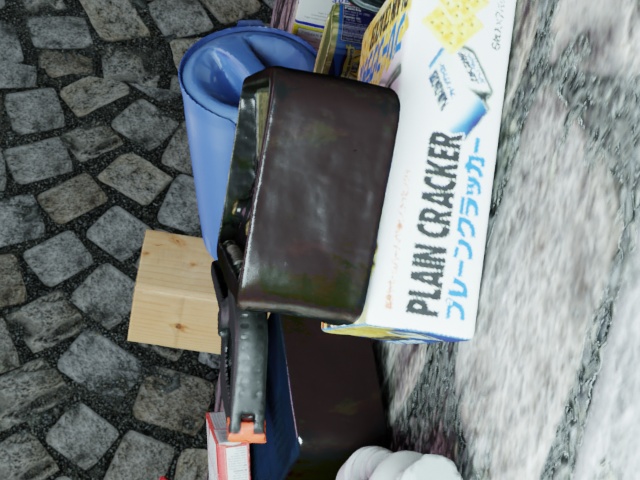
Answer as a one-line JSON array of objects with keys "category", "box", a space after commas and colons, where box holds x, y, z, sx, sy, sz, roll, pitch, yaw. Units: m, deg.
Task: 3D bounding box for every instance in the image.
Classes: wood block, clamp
[{"category": "wood block", "box": [-0.095, 0.064, 1.149, 0.090, 0.206, 0.091, -89, 11, -46]}, {"category": "clamp", "box": [-0.062, 0.061, 0.831, 0.165, 0.036, 0.210, 115, 155, -61]}]

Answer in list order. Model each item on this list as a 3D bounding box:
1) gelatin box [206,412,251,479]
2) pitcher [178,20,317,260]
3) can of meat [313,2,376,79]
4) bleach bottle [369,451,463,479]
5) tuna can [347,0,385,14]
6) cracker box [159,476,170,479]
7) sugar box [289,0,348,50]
[{"category": "gelatin box", "box": [-0.078, 0.194, 0.918, 0.089, 0.030, 0.073, -144, 51, -75]}, {"category": "pitcher", "box": [-0.066, -0.087, 1.057, 0.149, 0.145, 0.243, -42, -27, -31]}, {"category": "can of meat", "box": [0.040, -0.130, 0.823, 0.102, 0.084, 0.057, 107, 169, -50]}, {"category": "bleach bottle", "box": [0.028, 0.187, 0.624, 0.251, 0.068, 0.102, 111, 165, -50]}, {"category": "tuna can", "box": [0.059, -0.180, 0.734, 0.086, 0.086, 0.034, 166, 111, -82]}, {"category": "cracker box", "box": [-0.112, 0.316, 0.912, 0.214, 0.072, 0.164, 13, 70, 57]}, {"category": "sugar box", "box": [0.015, -0.209, 1.081, 0.176, 0.093, 0.048, 109, 168, -50]}]
